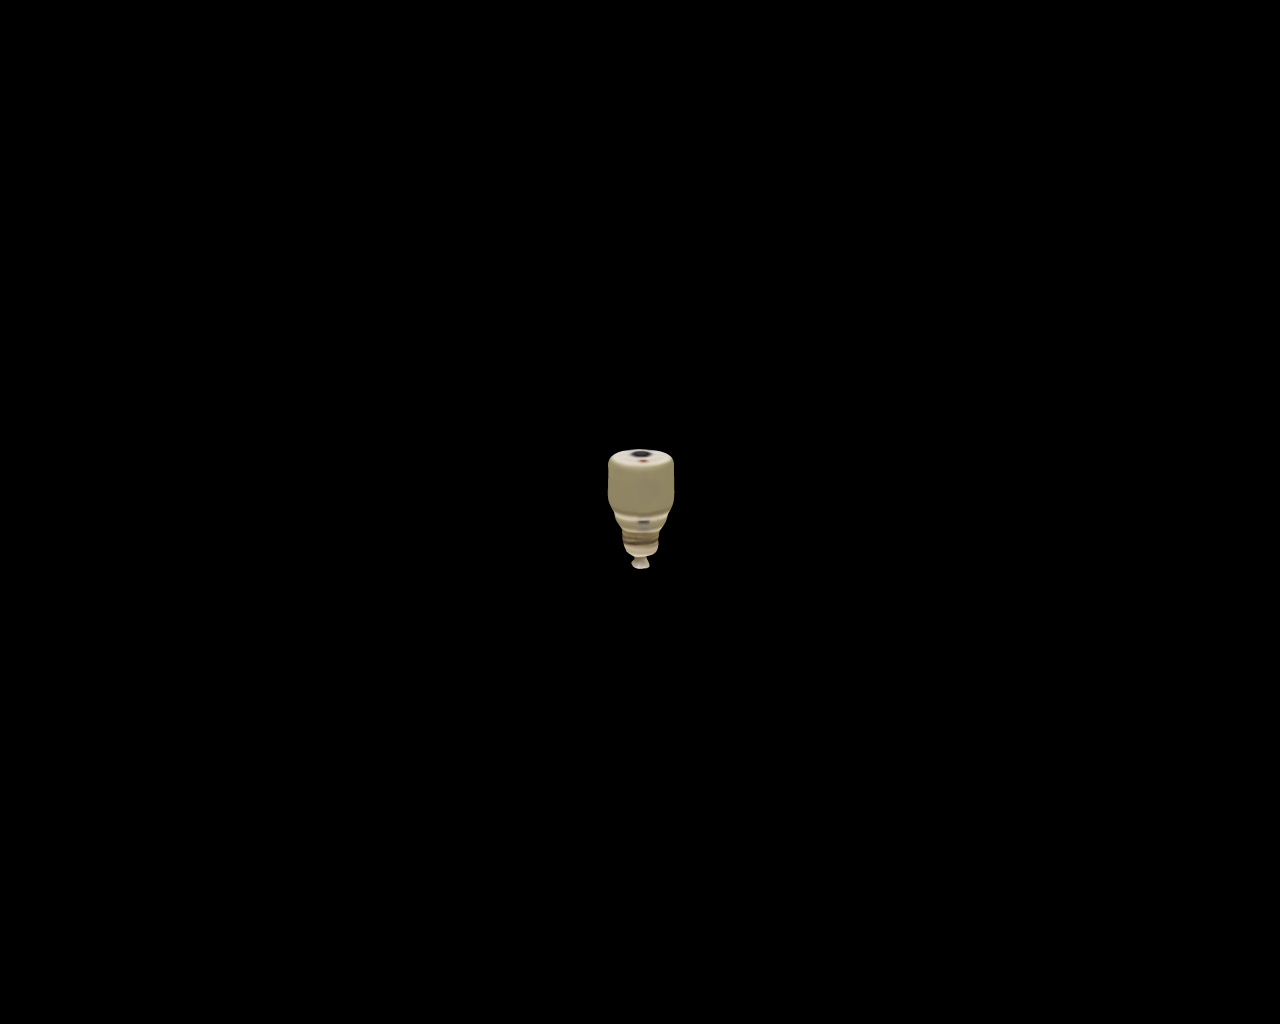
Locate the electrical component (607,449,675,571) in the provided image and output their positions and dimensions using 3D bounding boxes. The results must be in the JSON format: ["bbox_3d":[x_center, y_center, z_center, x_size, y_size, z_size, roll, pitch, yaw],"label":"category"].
[{"bbox_3d":[0.001,-0.003,0.650,0.040,0.078,0.040,0,19,0],"label":"electrical component"}]
